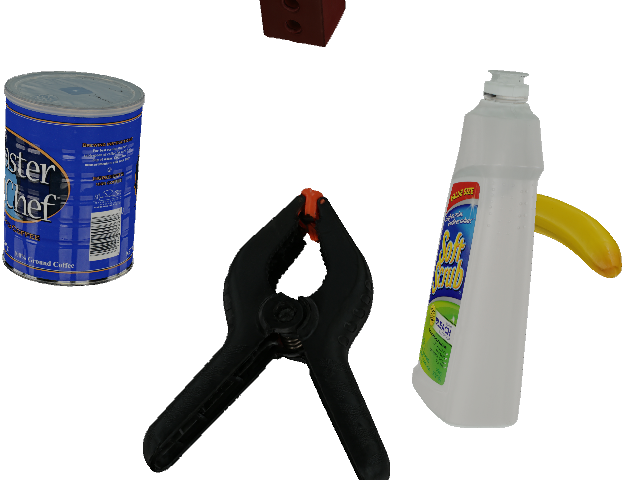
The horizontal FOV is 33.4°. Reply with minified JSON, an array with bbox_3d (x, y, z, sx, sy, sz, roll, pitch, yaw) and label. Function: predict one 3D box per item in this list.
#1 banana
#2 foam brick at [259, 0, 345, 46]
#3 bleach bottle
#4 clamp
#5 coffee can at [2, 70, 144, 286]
[{"bbox_3d":[0.221,-0.011,1.027,0.069,0.037,0.198,-39,37,-24],"label":"banana"},{"bbox_3d":[-0.014,-0.194,0.804,0.053,0.051,0.078,13,-35,14],"label":"foam brick"},{"bbox_3d":[0.118,0.003,0.775,0.068,0.251,0.102,2,14,-12],"label":"bleach bottle"},{"bbox_3d":[-0.007,0.052,0.545,0.120,0.171,0.039,15,-28,9],"label":"clamp"},{"bbox_3d":[-0.191,-0.049,0.821,0.103,0.140,0.103,6,22,-3],"label":"coffee can"}]
